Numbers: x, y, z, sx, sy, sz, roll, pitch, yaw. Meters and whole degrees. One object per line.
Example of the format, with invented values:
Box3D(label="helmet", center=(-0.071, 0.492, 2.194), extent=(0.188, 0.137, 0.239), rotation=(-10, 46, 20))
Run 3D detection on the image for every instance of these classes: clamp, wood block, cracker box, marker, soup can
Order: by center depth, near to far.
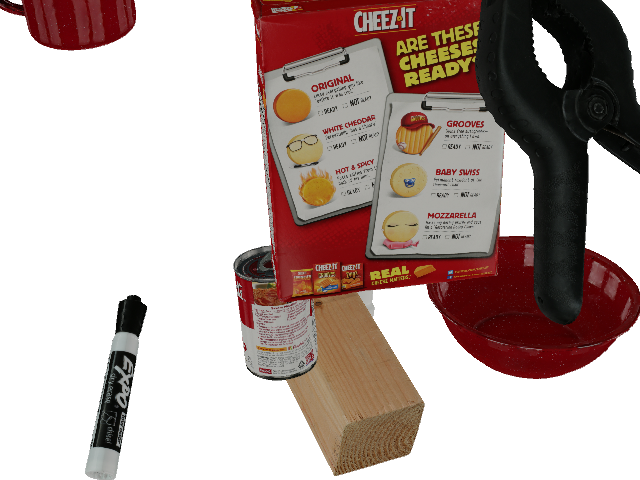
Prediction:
Box3D(label="clamp", center=(0.116, -0.049, 0.500), extent=(0.120, 0.171, 0.039), rotation=(-39, 7, -24))
Box3D(label="marker", center=(-0.128, 0.090, 0.675), extent=(0.020, 0.121, 0.020), rotation=(4, -29, 2))
Box3D(label="cracker box", center=(0.041, -0.070, 0.739), extent=(0.164, 0.214, 0.072), rotation=(-7, 31, -6))
Box3D(label="soup can", center=(-0.038, 0.064, 0.946), extent=(0.068, 0.102, 0.068), rotation=(-4, 25, 2))
Box3D(label="wood block", center=(0.018, 0.132, 1.128), extent=(0.090, 0.090, 0.206), rotation=(-12, 46, -21))

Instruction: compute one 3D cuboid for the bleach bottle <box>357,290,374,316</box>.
Box3D(label="bleach bottle", center=(0.034, -0.038, 1.242), extent=(0.068, 0.251, 0.103), rotation=(-1, 21, -23))

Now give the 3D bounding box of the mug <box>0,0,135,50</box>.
Box3D(label="mug", center=(-0.193, -0.193, 0.787), extent=(0.117, 0.081, 0.093), rotation=(-2, 36, 1))

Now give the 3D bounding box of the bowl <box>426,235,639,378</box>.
Box3D(label="bowl", center=(0.161, 0.058, 0.825), extent=(0.162, 0.055, 0.162), rotation=(0, 30, 0))
